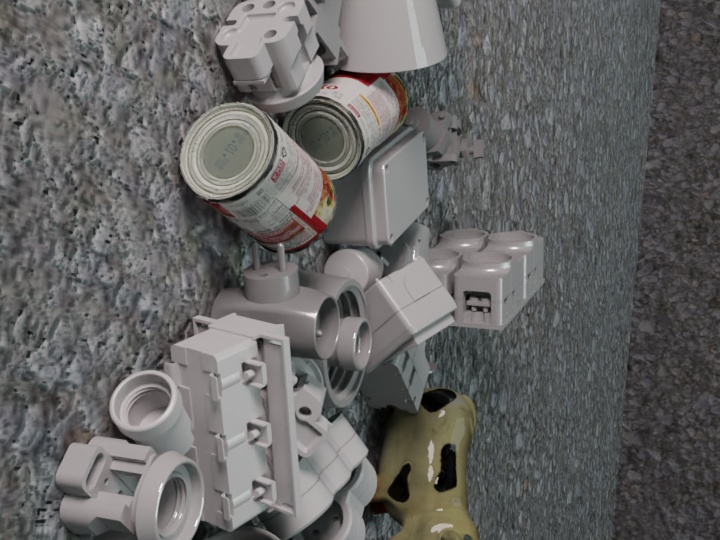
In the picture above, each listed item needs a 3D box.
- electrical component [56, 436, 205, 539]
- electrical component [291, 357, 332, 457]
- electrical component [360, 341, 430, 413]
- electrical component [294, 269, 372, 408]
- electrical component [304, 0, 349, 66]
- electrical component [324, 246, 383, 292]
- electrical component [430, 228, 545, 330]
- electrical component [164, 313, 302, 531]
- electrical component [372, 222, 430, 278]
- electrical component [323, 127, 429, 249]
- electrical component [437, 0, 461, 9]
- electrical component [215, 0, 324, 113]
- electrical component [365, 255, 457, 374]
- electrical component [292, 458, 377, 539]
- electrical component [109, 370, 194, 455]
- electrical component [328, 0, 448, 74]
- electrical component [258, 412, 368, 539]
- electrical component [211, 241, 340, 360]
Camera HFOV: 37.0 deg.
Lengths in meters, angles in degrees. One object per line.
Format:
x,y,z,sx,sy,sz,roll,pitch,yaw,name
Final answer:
-0.124,0.127,0.598,0.078,0.057,0.058,67,34,-49,electrical component
-0.055,0.087,0.749,0.058,0.078,0.057,-47,-171,15,electrical component
0.028,0.082,0.980,0.089,0.050,0.055,66,36,-51,electrical component
-0.025,0.055,0.823,0.108,0.060,0.108,3,90,-70,electrical component
-0.039,-0.186,0.776,0.081,0.042,0.063,43,51,-64,electrical component
0.000,0.000,0.909,0.078,0.040,0.040,-14,107,-67,electrical component
0.122,0.003,1.129,0.186,0.105,0.060,-33,124,-64,electrical component
-0.081,0.097,0.682,0.063,0.079,0.121,-24,117,-48,electrical component
0.032,-0.009,0.984,0.079,0.043,0.077,40,57,-64,electrical component
0.014,-0.072,0.908,0.113,0.057,0.078,-46,136,-59,electrical component
0.048,-0.296,0.908,0.061,0.089,0.150,47,51,-62,electrical component
-0.057,-0.143,0.717,0.057,0.058,0.078,67,34,-44,electrical component
0.026,0.044,0.893,0.062,0.096,0.061,-27,79,-43,electrical component
-0.021,0.216,0.880,0.073,0.052,0.138,61,39,-54,electrical component
-0.119,0.087,0.627,0.046,0.040,0.040,74,29,-52,electrical component
0.017,-0.187,0.840,0.099,0.099,0.064,-34,119,-63,electrical component
-0.047,0.138,0.801,0.073,0.052,0.138,54,22,-1,electrical component
-0.058,0.019,0.717,0.043,0.077,0.079,-43,133,-60,electrical component
